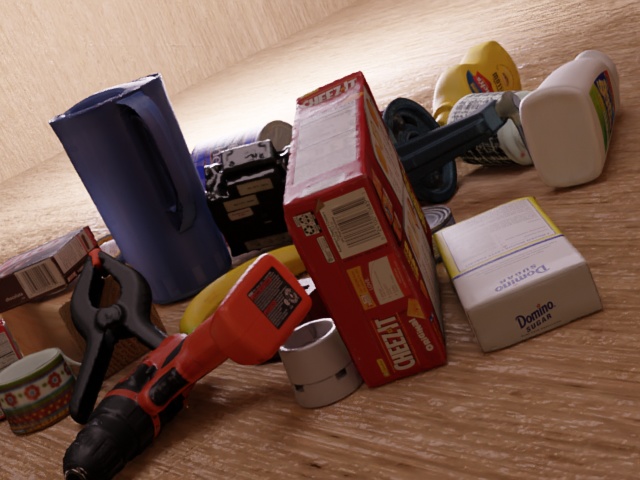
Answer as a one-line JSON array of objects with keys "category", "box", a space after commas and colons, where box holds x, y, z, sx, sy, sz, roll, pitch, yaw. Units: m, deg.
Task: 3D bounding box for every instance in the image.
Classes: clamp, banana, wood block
[{"category": "clamp", "box": [-0.195, 0.086, 0.985, 0.120, 0.039, 0.172, -27, 53, -8]}, {"category": "banana", "box": [-0.077, 0.054, 1.065, 0.070, 0.037, 0.197, 13, 38, 38]}, {"category": "wood block", "box": [-0.259, 0.081, 1.134, 0.090, 0.090, 0.206, -34, 19, -29]}]

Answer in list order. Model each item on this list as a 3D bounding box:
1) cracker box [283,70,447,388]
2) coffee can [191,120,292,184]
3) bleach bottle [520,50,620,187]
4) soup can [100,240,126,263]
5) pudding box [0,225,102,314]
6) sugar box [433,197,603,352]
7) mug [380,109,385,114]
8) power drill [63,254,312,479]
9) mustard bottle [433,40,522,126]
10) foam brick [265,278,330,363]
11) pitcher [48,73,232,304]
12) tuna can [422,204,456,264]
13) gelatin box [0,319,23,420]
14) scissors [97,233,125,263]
[{"category": "cracker box", "box": [0.034, -0.015, 0.830, 0.072, 0.164, 0.213, -20, 26, 12]}, {"category": "coffee can", "box": [-0.099, -0.102, 1.479, 0.141, 0.103, 0.102, -10, 20, 41]}, {"category": "bleach bottle", "box": [0.266, -0.144, 1.088, 0.068, 0.102, 0.250, -10, 21, 27]}, {"category": "soup can", "box": [-0.251, 0.036, 1.309, 0.102, 0.068, 0.068, -21, 16, 12]}, {"category": "pudding box", "box": [-0.292, 0.033, 1.096, 0.114, 0.039, 0.090, -19, 17, 20]}, {"category": "sugar box", "box": [0.147, 0.022, 0.825, 0.093, 0.048, 0.176, -22, 19, 6]}, {"category": "mug", "box": [0.077, -0.102, 1.263, 0.117, 0.081, 0.093, -30, 17, -21]}, {"category": "power drill", "box": [-0.102, 0.099, 0.812, 0.188, 0.057, 0.184, -37, 9, 33]}, {"category": "mustard bottle", "box": [0.186, -0.172, 1.308, 0.058, 0.096, 0.191, -11, 20, 36]}, {"category": "foam brick", "box": [-0.023, 0.067, 0.907, 0.078, 0.051, 0.052, -13, 18, 34]}, {"category": "pitcher", "box": [-0.187, -0.054, 1.185, 0.145, 0.243, 0.149, -19, 16, 15]}, {"category": "tuna can", "box": [0.088, 0.001, 0.998, 0.086, 0.034, 0.086, -22, 16, 6]}, {"category": "gelatin box", "box": [-0.328, 0.134, 1.056, 0.073, 0.089, 0.030, -26, 13, -9]}, {"category": "scissors", "box": [-0.280, 0.084, 1.261, 0.202, 0.096, 0.016, -53, -11, 0]}]
